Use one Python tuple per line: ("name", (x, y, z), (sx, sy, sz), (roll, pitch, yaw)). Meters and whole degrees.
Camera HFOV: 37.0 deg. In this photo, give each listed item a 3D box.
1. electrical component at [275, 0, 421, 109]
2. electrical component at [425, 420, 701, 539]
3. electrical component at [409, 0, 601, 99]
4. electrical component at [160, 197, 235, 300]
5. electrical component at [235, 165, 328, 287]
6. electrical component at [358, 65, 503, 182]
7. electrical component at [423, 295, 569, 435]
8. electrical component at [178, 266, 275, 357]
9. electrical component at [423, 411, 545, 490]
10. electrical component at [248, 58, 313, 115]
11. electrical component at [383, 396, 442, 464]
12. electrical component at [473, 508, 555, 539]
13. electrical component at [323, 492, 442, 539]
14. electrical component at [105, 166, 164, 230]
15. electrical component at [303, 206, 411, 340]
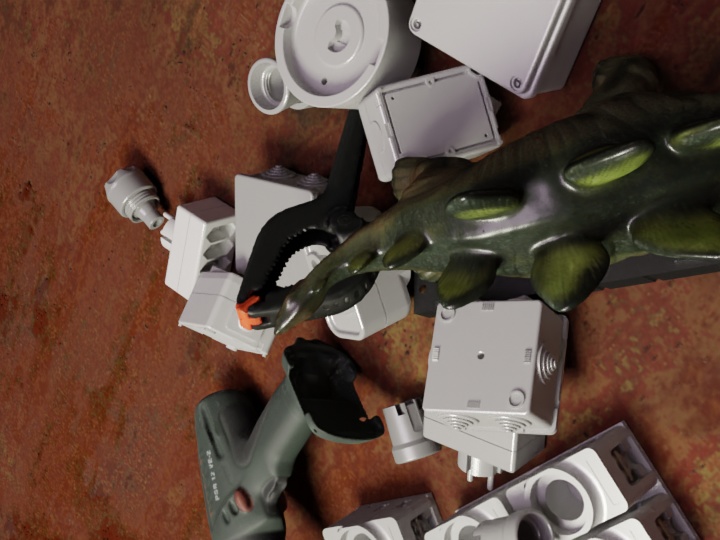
("electrical component", (-0.004, -0.172, 0.806), (0.108, 0.060, 0.108), (-1, 88, 38))
("electrical component", (0.143, 0.204, 0.801), (0.186, 0.060, 0.105), (-40, 77, 40))
("electrical component", (0.101, -0.188, 0.719), (0.109, 0.056, 0.108), (37, 124, 26))
("electrical component", (-0.158, -0.028, 0.995), (0.076, 0.047, 0.083), (32, 122, 29))
("electrical component", (-0.058, -0.035, 0.906), (0.100, 0.048, 0.099), (16, 113, 37))
("electrical component", (0.054, -0.105, 0.769), (0.061, 0.096, 0.061), (167, 86, -75))
("electrical component", (0.097, 0.068, 0.773), (0.100, 0.048, 0.099), (-2, 68, 32))
("electrical component", (-0.107, 0.034, 0.935), (0.096, 0.062, 0.061), (1, 66, 63))
("electrical component", (0.095, 0.134, 0.830), (0.083, 0.047, 0.075), (18, 117, 36))
("electrical component", (-0.056, -0.150, 0.865), (0.045, 0.055, 0.045), (14, 112, 37))
("electrical component", (0.042, 0.131, 0.880), (0.040, 0.040, 0.046), (-23, 82, 42))
("electrical component", (0.108, 0.191, 0.759), (0.046, 0.040, 0.040), (-25, 86, 48))
("electrical component", (0.038, 0.276, 0.912), (0.089, 0.062, 0.150), (-22, 89, 42))
("electrical component", (-0.213, -0.066, 1.033), (0.062, 0.043, 0.043), (48, 128, 18))
("electrical component", (0.000, 0.000, 0.851), (0.054, 0.059, 0.095), (3, 114, 57))
